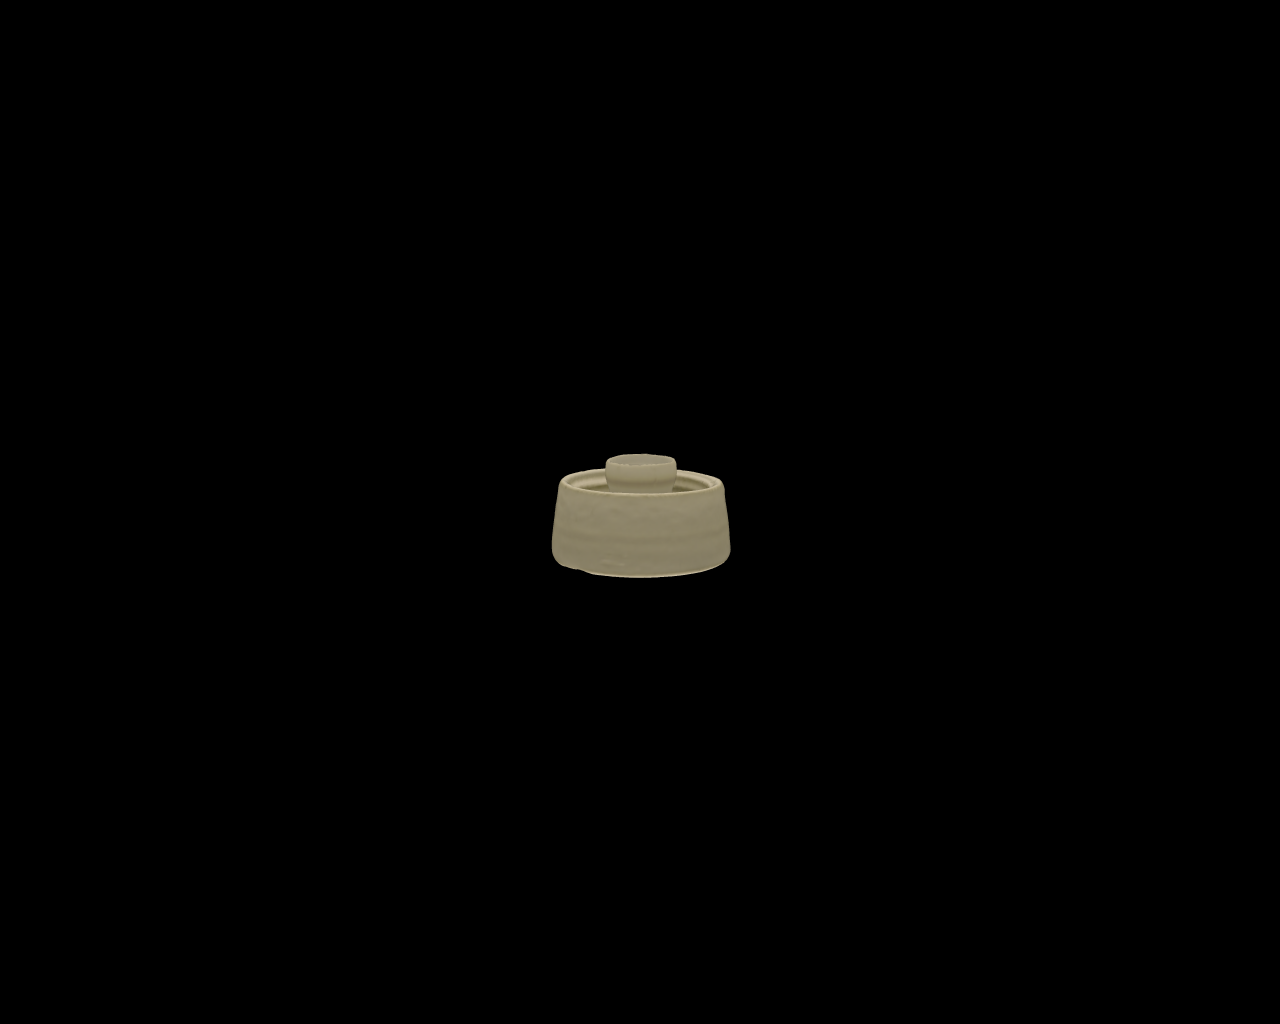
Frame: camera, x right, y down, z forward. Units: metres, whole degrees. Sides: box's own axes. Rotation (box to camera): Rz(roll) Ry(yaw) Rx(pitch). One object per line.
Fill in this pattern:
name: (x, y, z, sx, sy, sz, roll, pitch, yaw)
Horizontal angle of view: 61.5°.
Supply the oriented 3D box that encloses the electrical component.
electrical component: (0.001, -0.003, 0.650, 0.108, 0.060, 0.108, 0, 11, 0)
